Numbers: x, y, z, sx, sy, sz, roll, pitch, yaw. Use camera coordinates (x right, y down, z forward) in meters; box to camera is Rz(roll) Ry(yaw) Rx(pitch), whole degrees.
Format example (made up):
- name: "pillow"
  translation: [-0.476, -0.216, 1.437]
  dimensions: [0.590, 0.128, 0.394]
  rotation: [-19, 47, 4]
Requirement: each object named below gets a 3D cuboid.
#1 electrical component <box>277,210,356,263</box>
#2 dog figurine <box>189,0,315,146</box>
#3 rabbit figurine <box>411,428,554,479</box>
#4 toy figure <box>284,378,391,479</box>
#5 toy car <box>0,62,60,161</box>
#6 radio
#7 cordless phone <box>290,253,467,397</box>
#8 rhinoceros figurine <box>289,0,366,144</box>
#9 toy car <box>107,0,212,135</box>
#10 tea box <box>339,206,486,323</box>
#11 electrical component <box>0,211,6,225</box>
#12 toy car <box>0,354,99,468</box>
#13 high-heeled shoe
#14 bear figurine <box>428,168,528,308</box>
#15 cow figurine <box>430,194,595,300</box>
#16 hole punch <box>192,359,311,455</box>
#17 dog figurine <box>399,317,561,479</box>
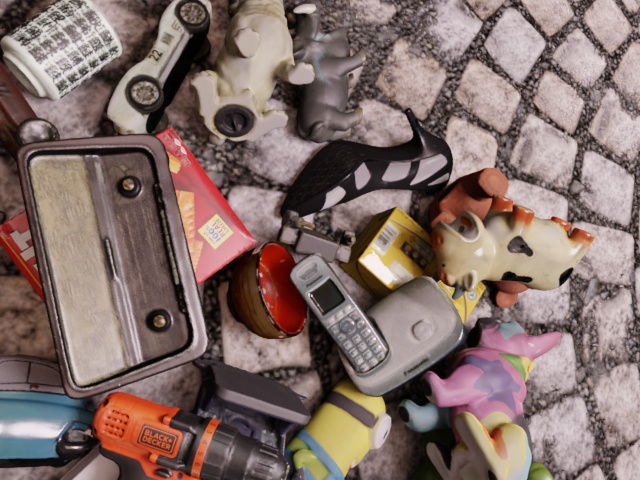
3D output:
- name: "electrical component"
  translation: [-0.003, -0.003, 0.660]
  dimensions: [0.102, 0.078, 0.045]
  rotation: [19, 99, -13]
- name: "dog figurine"
  translation: [-0.097, -0.229, 0.671]
  dimensions: [0.121, 0.172, 0.191]
  rotation: [33, 31, -39]
- name: "rabbit figurine"
  translation: [0.185, 0.301, 0.687]
  dimensions: [0.159, 0.121, 0.170]
  rotation: [-29, 74, -17]
- name: "toy figure"
  translation: [0.006, 0.240, 0.626]
  dimensions: [0.180, 0.082, 0.089]
  rotation: [-35, 96, -20]
- name: "toy car"
  translation: [-0.333, -0.149, 0.552]
  dimensions: [0.053, 0.089, 0.202]
  rotation: [-36, 96, -27]
- name: "radio"
  translation: [-0.192, 0.019, 0.511]
  dimensions: [0.131, 0.073, 0.229]
  rotation: [-12, 88, -22]
- name: "cordless phone"
  translation: [0.064, 0.073, 0.627]
  dimensions: [0.146, 0.089, 0.184]
  rotation: [-37, 92, 11]
- name: "rhinoceros figurine"
  translation: [0.000, -0.220, 0.711]
  dimensions: [0.112, 0.073, 0.190]
  rotation: [-3, 84, -11]
- name: "toy car"
  translation: [-0.181, -0.202, 0.628]
  dimensions: [0.056, 0.073, 0.201]
  rotation: [24, 73, -3]
- name: "tea box"
  translation: [0.123, 0.048, 0.711]
  dimensions: [0.169, 0.068, 0.098]
  rotation: [43, 70, -11]
- name: "electrical component"
  translation: [-0.380, -0.021, 0.549]
  dimensions: [0.094, 0.021, 0.063]
  rotation: [22, 74, -16]
- name: "toy car"
  translation: [-0.291, 0.161, 0.513]
  dimensions: [0.161, 0.109, 0.103]
  rotation: [9, 61, -29]
- name: "high-heeled shoe"
  translation: [0.071, -0.071, 0.728]
  dimensions: [0.249, 0.086, 0.145]
  rotation: [-36, 130, -4]
- name: "bear figurine"
  translation: [0.240, 0.005, 0.738]
  dimensions: [0.120, 0.132, 0.196]
  rotation: [-42, 94, 4]
- name: "cow figurine"
  translation: [0.218, 0.015, 0.648]
  dimensions: [0.195, 0.086, 0.127]
  rotation: [14, 103, -22]
- name: "hole punch"
  translation: [-0.082, 0.195, 0.583]
  dimensions: [0.142, 0.116, 0.092]
  rotation: [20, 90, -13]
- name: "dog figurine"
  translation: [0.221, 0.187, 0.650]
  dimensions: [0.219, 0.108, 0.192]
  rotation: [-17, 51, -28]
